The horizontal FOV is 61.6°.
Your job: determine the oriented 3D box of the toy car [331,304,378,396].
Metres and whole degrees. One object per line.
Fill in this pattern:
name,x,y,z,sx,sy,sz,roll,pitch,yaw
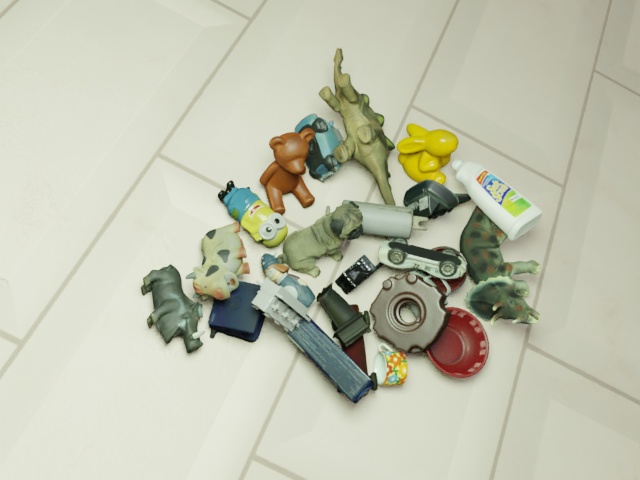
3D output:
toy car,0.074,0.242,1.178,0.089,0.053,0.202,-8,68,4

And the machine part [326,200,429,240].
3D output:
machine part,0.134,-0.048,1.276,0.243,0.079,0.079,6,66,6

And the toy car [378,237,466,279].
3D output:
toy car,0.233,0.043,1.227,0.202,0.056,0.073,14,27,8

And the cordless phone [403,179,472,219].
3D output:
cordless phone,0.315,-0.101,1.333,0.184,0.146,0.088,-7,81,-20

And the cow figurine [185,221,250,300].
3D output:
cow figurine,-0.214,0.049,1.130,0.127,0.085,0.195,-14,39,-5

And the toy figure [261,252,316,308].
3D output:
toy figure,-0.076,0.089,1.193,0.154,0.058,0.064,43,90,3

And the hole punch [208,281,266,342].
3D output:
hole punch,-0.169,0.145,1.136,0.116,0.092,0.142,18,68,-4

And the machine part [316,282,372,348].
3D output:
machine part,0.043,0.161,1.166,0.084,0.039,0.139,-34,68,-6

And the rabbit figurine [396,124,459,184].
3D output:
rabbit figurine,0.280,-0.231,1.363,0.162,0.173,0.122,33,68,-5

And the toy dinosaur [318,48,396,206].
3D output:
toy dinosaur,0.115,-0.243,1.314,0.198,0.105,0.471,-9,83,-60

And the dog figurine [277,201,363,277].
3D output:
dog figurine,-0.003,-0.007,1.184,0.172,0.190,0.121,-33,80,-23

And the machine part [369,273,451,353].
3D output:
machine part,0.197,0.161,1.191,0.180,0.056,0.179,-4,80,22

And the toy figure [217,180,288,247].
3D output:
toy figure,-0.149,-0.059,1.228,0.180,0.089,0.082,38,95,13

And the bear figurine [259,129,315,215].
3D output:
bear figurine,-0.064,-0.156,1.226,0.120,0.196,0.132,-18,75,-25

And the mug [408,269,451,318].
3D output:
mug,0.243,0.117,1.247,0.081,0.109,0.107,-11,62,-50

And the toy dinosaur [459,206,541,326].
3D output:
toy dinosaur,0.415,0.036,1.326,0.192,0.131,0.405,-8,64,-19

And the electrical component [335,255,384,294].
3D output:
electrical component,0.097,0.069,1.243,0.119,0.075,0.048,-39,83,-21

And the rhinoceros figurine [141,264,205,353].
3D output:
rhinoceros figurine,-0.302,0.144,1.112,0.112,0.073,0.190,-15,71,-31

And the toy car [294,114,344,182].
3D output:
toy car,0.014,-0.232,1.333,0.103,0.109,0.161,-20,83,-39

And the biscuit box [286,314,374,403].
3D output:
biscuit box,0.022,0.247,1.122,0.063,0.059,0.203,-44,67,-6
